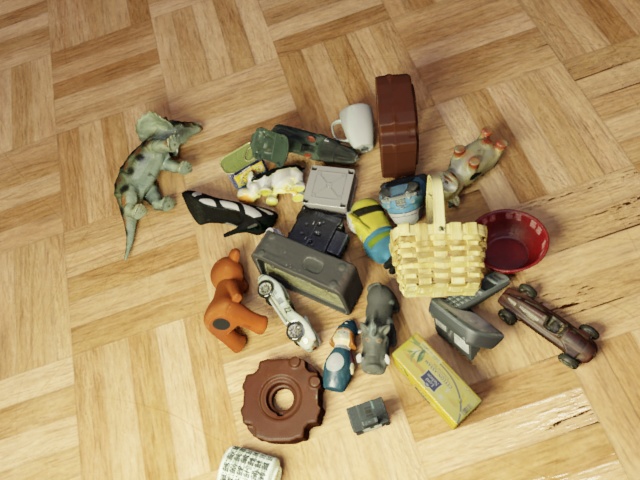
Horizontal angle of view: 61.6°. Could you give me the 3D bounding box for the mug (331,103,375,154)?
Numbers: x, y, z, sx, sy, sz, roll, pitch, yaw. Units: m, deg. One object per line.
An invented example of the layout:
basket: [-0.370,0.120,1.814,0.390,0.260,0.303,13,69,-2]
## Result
mug: [0.086,-0.266,1.315,0.110,0.080,0.107,-12,72,0]

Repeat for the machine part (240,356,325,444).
machine part: [-0.075,0.319,1.073,0.179,0.056,0.179,-4,65,9]

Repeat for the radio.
radio: [-0.028,0.068,1.143,0.230,0.131,0.073,21,68,19]

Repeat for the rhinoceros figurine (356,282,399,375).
rhinoceros figurine: [0.119,0.178,1.076,0.073,0.112,0.190,5,58,10]

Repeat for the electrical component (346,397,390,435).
electrical component: [0.089,0.328,1.003,0.075,0.119,0.048,-21,63,3]

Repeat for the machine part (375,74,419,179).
machine part: [0.175,-0.259,1.226,0.087,0.200,0.201,-3,64,7]

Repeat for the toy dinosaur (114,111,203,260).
toy dinosaur: [-0.441,-0.161,1.345,0.192,0.131,0.404,22,77,37]

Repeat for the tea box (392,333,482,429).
tea box: [0.219,0.268,1.021,0.068,0.098,0.170,-40,63,-10]

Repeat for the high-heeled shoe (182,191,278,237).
high-heeled shoe: [-0.220,-0.081,1.293,0.145,0.086,0.249,-28,49,-30]

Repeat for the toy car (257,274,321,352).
toy car: [-0.069,0.152,1.142,0.056,0.073,0.202,-36,64,-4]

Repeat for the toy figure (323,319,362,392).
toy figure: [0.046,0.229,1.093,0.064,0.057,0.154,14,63,0]

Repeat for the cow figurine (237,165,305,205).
cow figurine: [-0.117,-0.138,1.295,0.167,0.068,0.098,-6,58,3]

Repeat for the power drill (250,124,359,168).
power drill: [-0.046,-0.220,1.262,0.232,0.085,0.207,24,28,27]

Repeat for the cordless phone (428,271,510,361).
cordless phone: [0.324,0.136,1.061,0.184,0.088,0.147,-29,33,-15]

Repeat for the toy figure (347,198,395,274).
toy figure: [0.128,-0.012,1.184,0.089,0.082,0.180,-26,58,-15]

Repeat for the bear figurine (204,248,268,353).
bear figurine: [-0.188,0.124,1.171,0.120,0.132,0.196,-42,26,25]

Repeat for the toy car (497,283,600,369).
toy car: [0.447,0.164,1.057,0.202,0.053,0.089,39,79,23]

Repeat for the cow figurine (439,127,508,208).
cow figurine: [0.323,-0.155,1.207,0.195,0.127,0.086,-36,63,-23]

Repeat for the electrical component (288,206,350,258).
electrical component: [-0.002,-0.004,1.216,0.134,0.058,0.115,18,71,19]

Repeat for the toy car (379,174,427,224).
toy car: [0.191,-0.083,1.187,0.109,0.162,0.102,-13,103,16]
